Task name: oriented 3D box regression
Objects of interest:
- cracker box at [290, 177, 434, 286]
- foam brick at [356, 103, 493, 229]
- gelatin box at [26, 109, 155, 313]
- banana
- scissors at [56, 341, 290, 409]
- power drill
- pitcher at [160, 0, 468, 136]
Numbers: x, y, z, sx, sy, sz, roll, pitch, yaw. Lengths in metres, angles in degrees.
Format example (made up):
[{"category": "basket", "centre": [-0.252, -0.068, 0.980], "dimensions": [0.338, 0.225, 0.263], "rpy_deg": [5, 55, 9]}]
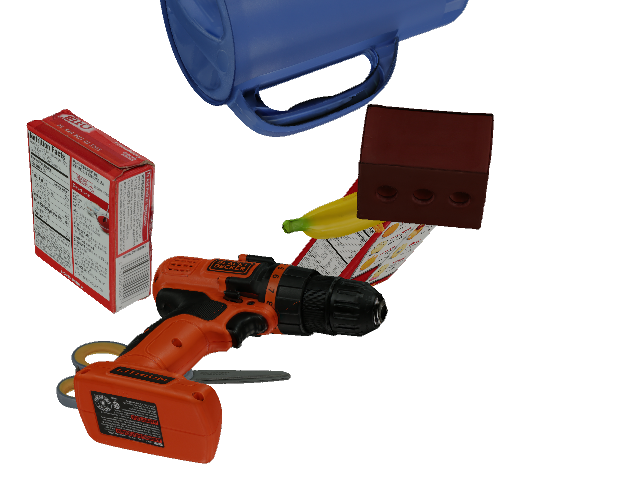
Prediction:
[{"category": "cracker box", "centre": [0.071, -0.021, 1.245], "dimensions": [0.163, 0.072, 0.214], "rpy_deg": [-22, -24, -49]}, {"category": "foam brick", "centre": [0.063, -0.044, 0.648], "dimensions": [0.078, 0.051, 0.053], "rpy_deg": [5, -40, 5]}, {"category": "gelatin box", "centre": [-0.124, -0.016, 0.578], "dimensions": [0.073, 0.089, 0.030], "rpy_deg": [31, 40, 31]}, {"category": "banana", "centre": [0.064, -0.039, 0.984], "dimensions": [0.198, 0.037, 0.069], "rpy_deg": [-23, 1, 10]}, {"category": "scissors", "centre": [-0.137, 0.113, 0.959], "dimensions": [0.201, 0.016, 0.096], "rpy_deg": [-8, 32, -18]}, {"category": "power drill", "centre": [-0.065, 0.074, 0.738], "dimensions": [0.185, 0.057, 0.187], "rpy_deg": [4, 28, 24]}, {"category": "pitcher", "centre": [0.004, -0.193, 0.869], "dimensions": [0.242, 0.149, 0.145], "rpy_deg": [-20, 36, -24]}]
